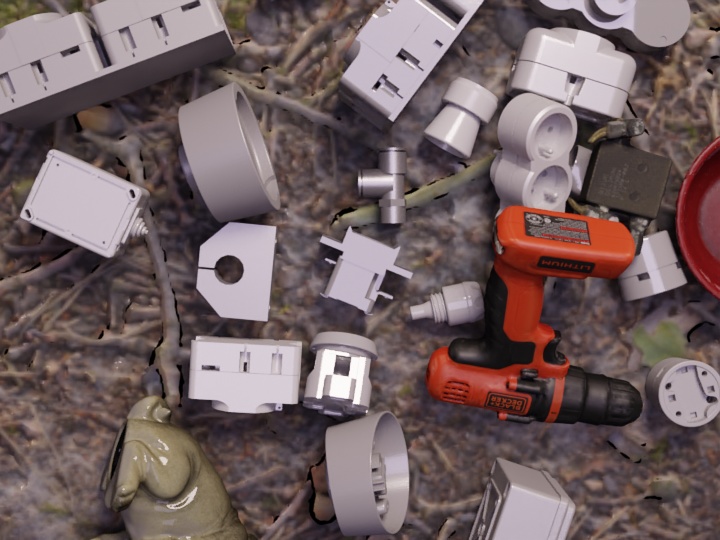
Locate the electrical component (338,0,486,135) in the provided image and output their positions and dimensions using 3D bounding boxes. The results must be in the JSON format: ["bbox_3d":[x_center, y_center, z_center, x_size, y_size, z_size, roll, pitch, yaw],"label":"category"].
[{"bbox_3d":[0.055,-0.206,0.864,0.060,0.105,0.186,37,90,-2],"label":"electrical component"}]

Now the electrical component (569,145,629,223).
[{"bbox_3d":[0.202,-0.054,0.906,0.077,0.043,0.079,23,91,-3],"label":"electrical component"}]

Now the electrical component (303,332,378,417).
[{"bbox_3d":[-0.016,0.086,0.892,0.058,0.078,0.057,9,71,-2],"label":"electrical component"}]

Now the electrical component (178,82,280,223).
[{"bbox_3d":[-0.111,-0.090,0.865,0.060,0.108,0.108,-18,93,5],"label":"electrical component"}]

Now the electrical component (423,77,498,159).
[{"bbox_3d":[0.085,-0.127,0.899,0.045,0.045,0.055,29,91,-3],"label":"electrical component"}]

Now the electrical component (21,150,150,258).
[{"bbox_3d":[-0.217,-0.051,0.884,0.096,0.061,0.061,25,91,-3],"label":"electrical component"}]

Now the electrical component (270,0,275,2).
[{"bbox_3d":[-0.052,-0.246,0.891,0.062,0.048,0.048,-32,93,7],"label":"electrical component"}]

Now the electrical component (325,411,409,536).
[{"bbox_3d":[0.006,0.169,0.883,0.064,0.099,0.099,-10,92,5],"label":"electrical component"}]

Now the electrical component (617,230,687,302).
[{"bbox_3d":[0.241,-0.004,0.904,0.055,0.055,0.047,-18,89,-1],"label":"electrical component"}]

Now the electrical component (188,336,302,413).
[{"bbox_3d":[-0.095,0.087,0.898,0.089,0.050,0.055,3,92,-2],"label":"electrical component"}]

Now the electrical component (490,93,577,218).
[{"bbox_3d":[0.133,-0.079,0.890,0.052,0.074,0.138,-15,119,-27],"label":"electrical component"}]

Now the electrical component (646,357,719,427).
[{"bbox_3d":[0.274,0.101,0.912,0.055,0.047,0.055,0,92,-2],"label":"electrical component"}]

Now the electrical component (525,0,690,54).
[{"bbox_3d":[0.206,-0.224,0.884,0.138,0.073,0.052,20,91,-2],"label":"electrical component"}]

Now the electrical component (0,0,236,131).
[{"bbox_3d":[-0.201,-0.177,0.857,0.186,0.105,0.060,-21,93,-1],"label":"electrical component"}]

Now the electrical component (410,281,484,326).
[{"bbox_3d":[0.073,0.031,0.909,0.061,0.035,0.035,-11,92,1],"label":"electrical component"}]

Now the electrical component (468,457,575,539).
[{"bbox_3d":[0.125,0.220,0.881,0.056,0.108,0.108,19,91,0],"label":"electrical component"}]

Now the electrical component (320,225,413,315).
[{"bbox_3d":[0.000,0.000,0.902,0.081,0.042,0.063,23,93,-2],"label":"electrical component"}]

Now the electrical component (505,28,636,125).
[{"bbox_3d":[0.176,-0.164,0.896,0.095,0.054,0.059,17,91,-2],"label":"electrical component"}]
